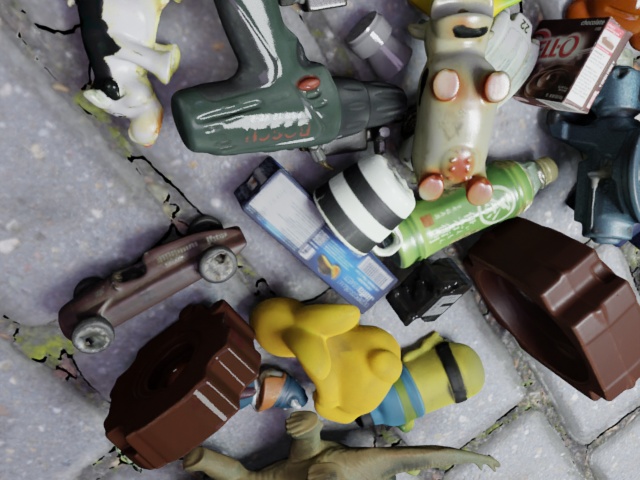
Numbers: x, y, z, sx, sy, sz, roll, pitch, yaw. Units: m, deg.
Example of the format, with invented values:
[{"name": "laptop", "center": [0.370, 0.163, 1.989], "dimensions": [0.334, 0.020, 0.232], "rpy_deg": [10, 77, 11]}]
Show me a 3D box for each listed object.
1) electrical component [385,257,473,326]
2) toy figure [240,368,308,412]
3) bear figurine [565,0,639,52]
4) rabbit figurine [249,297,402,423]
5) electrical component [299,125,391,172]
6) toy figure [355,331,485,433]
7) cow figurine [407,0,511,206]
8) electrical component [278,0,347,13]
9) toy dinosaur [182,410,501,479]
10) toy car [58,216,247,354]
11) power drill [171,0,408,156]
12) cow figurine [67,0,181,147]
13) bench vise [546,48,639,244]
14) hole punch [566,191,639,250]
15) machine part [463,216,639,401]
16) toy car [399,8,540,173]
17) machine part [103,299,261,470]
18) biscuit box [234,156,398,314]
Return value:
[{"name": "electrical component", "center": [0.140, 0.061, 0.648], "dimensions": [0.075, 0.048, 0.119], "rpy_deg": [-48, 151, 23]}, {"name": "toy figure", "center": [-0.087, 0.181, 0.646], "dimensions": [0.154, 0.064, 0.057], "rpy_deg": [4, 109, -20]}, {"name": "bear figurine", "center": [0.355, -0.316, 0.567], "dimensions": [0.132, 0.120, 0.195], "rpy_deg": [-54, 158, -38]}, {"name": "rabbit figurine", "center": [-0.003, 0.124, 0.606], "dimensions": [0.173, 0.162, 0.122], "rpy_deg": [31, 75, 0]}, {"name": "electrical component", "center": [0.028, -0.116, 0.571], "dimensions": [0.102, 0.045, 0.078], "rpy_deg": [-5, 114, -16]}, {"name": "toy figure", "center": [0.130, 0.195, 0.708], "dimensions": [0.180, 0.089, 0.082], "rpy_deg": [-21, 124, -11]}, {"name": "cow figurine", "center": [0.129, -0.143, 0.511], "dimensions": [0.086, 0.127, 0.194], "rpy_deg": [0, 115, 0]}, {"name": "electrical component", "center": [0.001, -0.255, 0.517], "dimensions": [0.094, 0.021, 0.063], "rpy_deg": [-15, 115, -11]}, {"name": "toy dinosaur", "center": [-0.004, 0.307, 0.682], "dimensions": [0.472, 0.105, 0.198], "rpy_deg": [-12, 135, 6]}, {"name": "toy car", "center": [-0.170, 0.037, 0.544], "dimensions": [0.202, 0.089, 0.053], "rpy_deg": [-30, 121, -3]}, {"name": "power drill", "center": [-0.026, -0.178, 0.469], "dimensions": [0.232, 0.086, 0.207], "rpy_deg": [-20, 130, -17]}, {"name": "cow figurine", "center": [-0.173, -0.169, 0.470], "dimensions": [0.098, 0.068, 0.167], "rpy_deg": [8, 106, -15]}, {"name": "bench vise", "center": [0.368, -0.104, 0.565], "dimensions": [0.128, 0.241, 0.223], "rpy_deg": [20, 80, -35]}, {"name": "hole punch", "center": [0.391, -0.052, 0.672], "dimensions": [0.092, 0.142, 0.115], "rpy_deg": [10, 120, -17]}, {"name": "machine part", "center": [0.281, 0.077, 0.644], "dimensions": [0.087, 0.202, 0.200], "rpy_deg": [-38, 117, -3]}, {"name": "toy car", "center": [0.164, -0.156, 0.591], "dimensions": [0.073, 0.056, 0.201], "rpy_deg": [31, 100, -26]}, {"name": "machine part", "center": [-0.143, 0.141, 0.556], "dimensions": [0.179, 0.179, 0.056], "rpy_deg": [-38, 115, 0]}, {"name": "biscuit box", "center": [-0.001, -0.002, 0.599], "dimensions": [0.059, 0.063, 0.202], "rpy_deg": [-45, 118, 4]}]
